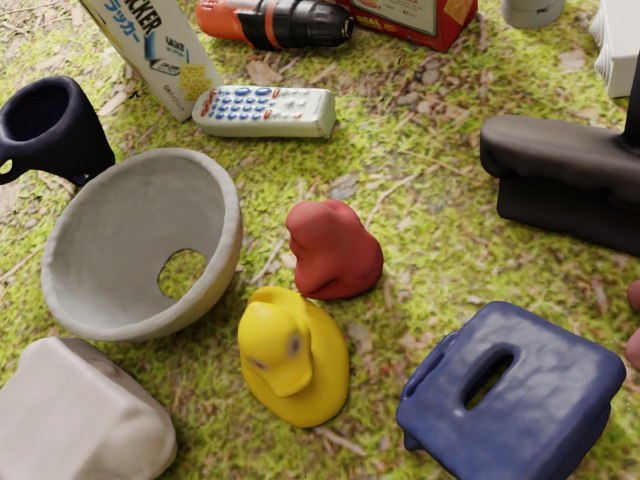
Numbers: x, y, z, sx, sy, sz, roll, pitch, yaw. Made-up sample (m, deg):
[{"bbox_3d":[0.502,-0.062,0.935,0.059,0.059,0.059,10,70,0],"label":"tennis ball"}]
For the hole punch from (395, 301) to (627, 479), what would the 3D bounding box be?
[{"bbox_3d":[0.102,0.093,0.329,0.100,0.091,0.109,37,77,31],"label":"hole punch"}]

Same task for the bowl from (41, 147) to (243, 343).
[{"bbox_3d":[-0.129,0.013,0.461,0.167,0.075,0.167,-8,59,14],"label":"bowl"}]

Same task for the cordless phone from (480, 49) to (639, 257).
[{"bbox_3d":[0.172,-0.080,0.350,0.147,0.185,0.094,14,67,25],"label":"cordless phone"}]

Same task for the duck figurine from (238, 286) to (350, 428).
[{"bbox_3d":[-0.027,0.069,0.389,0.077,0.086,0.104,-28,57,1],"label":"duck figurine"}]

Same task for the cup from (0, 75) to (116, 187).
[{"bbox_3d":[-0.248,-0.082,0.542,0.091,0.095,0.118,29,73,30],"label":"cup"}]

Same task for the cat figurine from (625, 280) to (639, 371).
[{"bbox_3d":[0.240,0.031,0.304,0.127,0.118,0.067,0,61,18],"label":"cat figurine"}]

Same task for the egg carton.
[{"bbox_3d":[-0.174,0.137,0.407,0.149,0.069,0.107,26,72,29],"label":"egg carton"}]

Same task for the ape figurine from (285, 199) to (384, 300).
[{"bbox_3d":[0.004,0.001,0.414,0.076,0.092,0.078,26,72,29],"label":"ape figurine"}]
